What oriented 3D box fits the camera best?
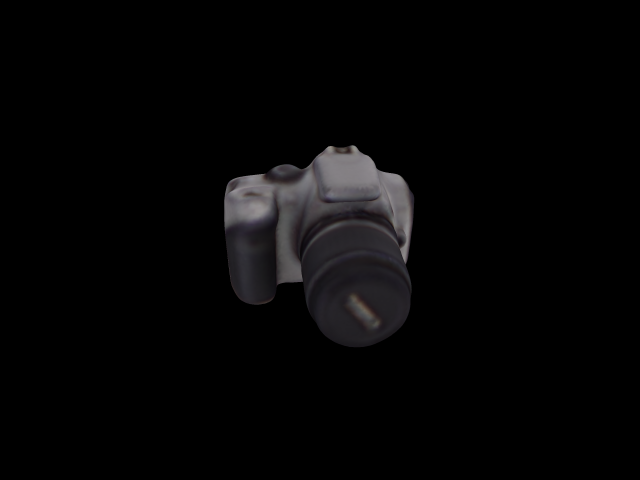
[{"bbox_3d":[0.004,0.001,0.400,0.143,0.101,0.136,-3,33,-5],"label":"camera"}]
